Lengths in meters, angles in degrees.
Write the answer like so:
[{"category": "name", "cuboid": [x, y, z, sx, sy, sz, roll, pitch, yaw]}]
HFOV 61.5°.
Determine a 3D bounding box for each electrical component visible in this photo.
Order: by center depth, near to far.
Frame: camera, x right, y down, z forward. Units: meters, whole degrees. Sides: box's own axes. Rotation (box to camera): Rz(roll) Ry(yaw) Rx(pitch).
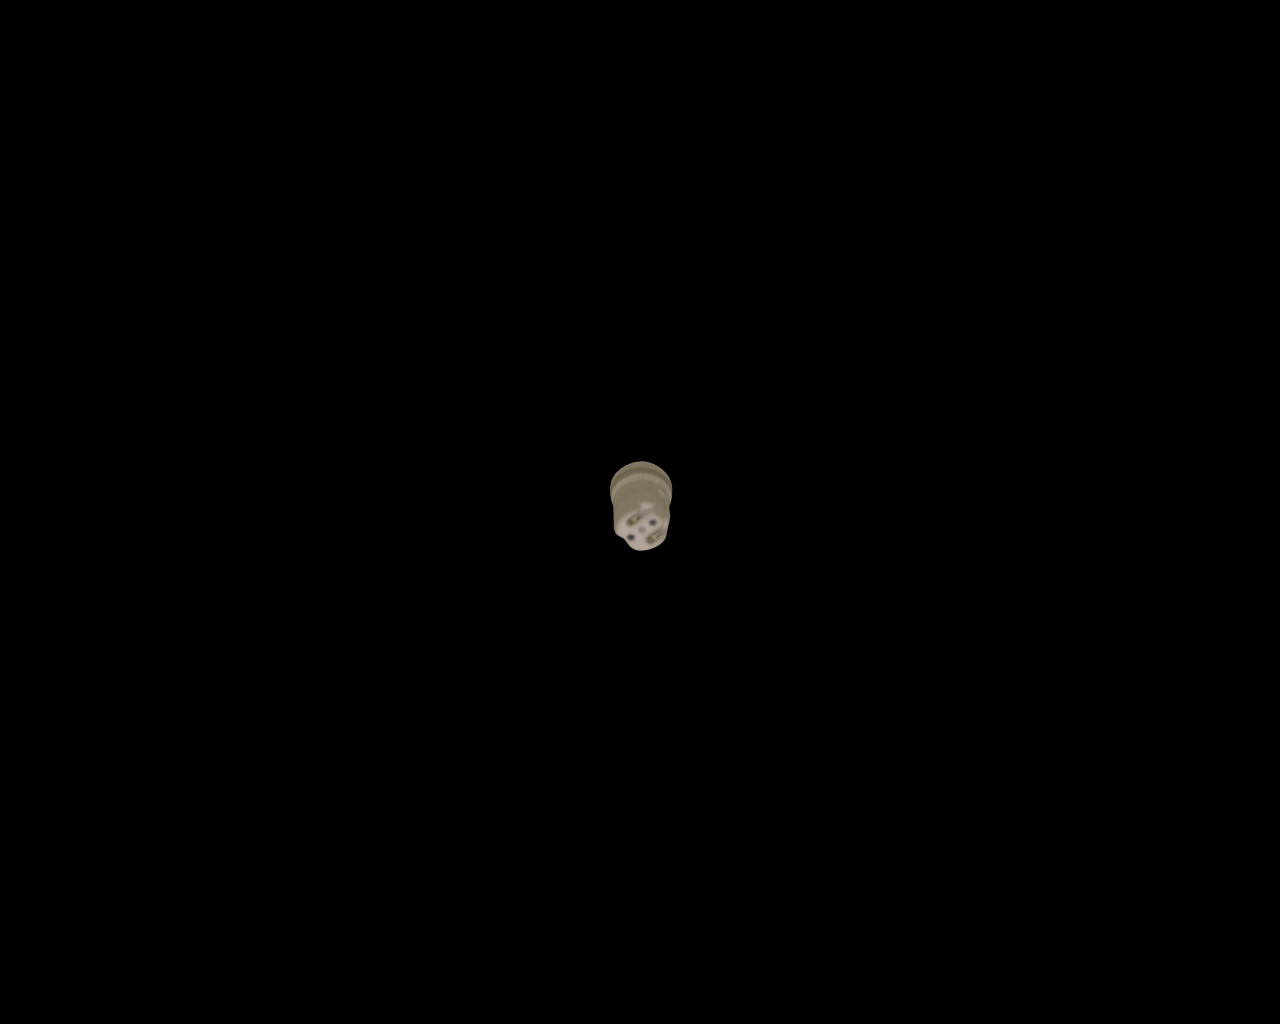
[{"category": "electrical component", "cuboid": [0.001, -0.003, 0.650, 0.040, 0.040, 0.046, 0, 38, 0]}]
